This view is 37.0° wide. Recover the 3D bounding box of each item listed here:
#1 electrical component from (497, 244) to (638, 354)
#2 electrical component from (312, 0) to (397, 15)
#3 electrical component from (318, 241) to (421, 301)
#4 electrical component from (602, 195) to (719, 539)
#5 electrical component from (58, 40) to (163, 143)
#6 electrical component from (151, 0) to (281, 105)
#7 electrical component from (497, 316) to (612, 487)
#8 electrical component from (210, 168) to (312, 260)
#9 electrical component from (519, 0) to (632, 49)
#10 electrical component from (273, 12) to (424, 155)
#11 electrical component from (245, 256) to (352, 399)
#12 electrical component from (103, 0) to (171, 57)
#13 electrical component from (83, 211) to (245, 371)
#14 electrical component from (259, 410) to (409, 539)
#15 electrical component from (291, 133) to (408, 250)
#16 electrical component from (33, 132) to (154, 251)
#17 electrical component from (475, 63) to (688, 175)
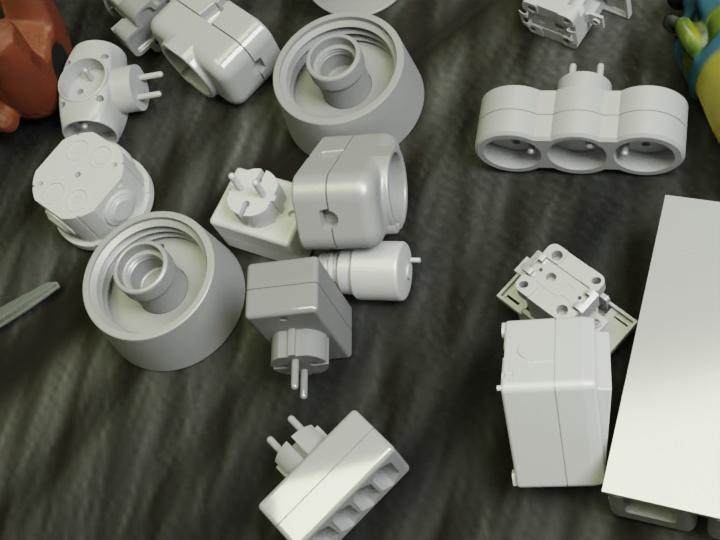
[{"bbox_3d":[0.127,0.020,0.668,0.081,0.063,0.042,38,81,28],"label":"electrical component"},{"bbox_3d":[-0.007,-0.252,0.824,0.099,0.099,0.064,-28,54,2],"label":"electrical component"},{"bbox_3d":[0.000,0.000,0.728,0.078,0.040,0.040,2,65,18],"label":"electrical component"},{"bbox_3d":[0.214,0.058,0.624,0.105,0.060,0.186,10,68,20],"label":"electrical component"},{"bbox_3d":[-0.194,-0.142,0.853,0.079,0.044,0.077,-7,63,13],"label":"electrical component"},{"bbox_3d":[-0.115,-0.175,0.840,0.095,0.053,0.059,38,80,28],"label":"electrical component"},{"bbox_3d":[0.118,0.082,0.627,0.061,0.096,0.061,-4,35,14],"label":"electrical component"},{"bbox_3d":[-0.069,-0.045,0.750,0.066,0.076,0.047,17,71,23],"label":"electrical component"},{"bbox_3d":[0.152,-0.199,0.780,0.081,0.042,0.063,29,78,27],"label":"electrical component"},{"bbox_3d":[-0.012,-0.139,0.788,0.108,0.060,0.108,-7,63,13],"label":"electrical component"},{"bbox_3d":[-0.038,0.044,0.693,0.047,0.083,0.075,-7,63,13],"label":"electrical component"},{"bbox_3d":[-0.174,-0.220,0.878,0.078,0.058,0.057,-44,64,-7],"label":"electrical component"},{"bbox_3d":[-0.142,0.010,0.754,0.108,0.060,0.108,-7,63,13],"label":"electrical component"},{"bbox_3d":[-0.027,0.123,0.672,0.083,0.047,0.076,-45,61,-8],"label":"electrical component"},{"bbox_3d":[-0.003,-0.054,0.728,0.059,0.053,0.095,-2,27,16],"label":"electrical component"},{"bbox_3d":[-0.201,-0.059,0.811,0.080,0.051,0.080,-7,63,13],"label":"electrical component"},{"bbox_3d":[0.151,-0.109,0.730,0.138,0.052,0.073,3,66,18],"label":"electrical component"}]
